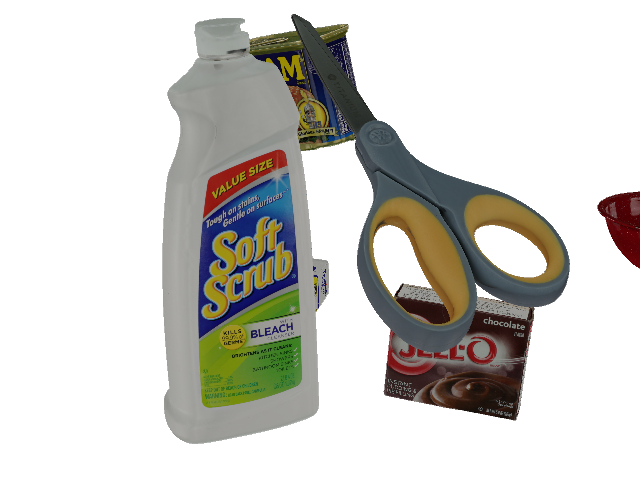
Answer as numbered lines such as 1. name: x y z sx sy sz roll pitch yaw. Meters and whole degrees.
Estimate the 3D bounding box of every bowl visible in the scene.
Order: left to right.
1. bowl: 0.351 -0.003 1.041 0.162 0.055 0.162 0 18 0

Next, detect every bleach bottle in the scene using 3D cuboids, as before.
1. bleach bottle: -0.057 -0.006 0.650 0.102 0.251 0.068 -10 20 -15

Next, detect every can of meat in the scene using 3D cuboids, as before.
1. can of meat: -0.020 -0.115 0.819 0.102 0.084 0.057 1 22 39

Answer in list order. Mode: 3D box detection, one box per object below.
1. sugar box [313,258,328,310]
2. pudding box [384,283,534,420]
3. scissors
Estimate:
1. sugar box: -0.058 0.066 1.049 0.093 0.048 0.176 5 26 14
2. pudding box: 0.112 0.090 0.869 0.113 0.090 0.039 8 22 12
3. scissors: 0.046 -0.036 0.470 0.096 0.202 0.016 0 -41 -11
